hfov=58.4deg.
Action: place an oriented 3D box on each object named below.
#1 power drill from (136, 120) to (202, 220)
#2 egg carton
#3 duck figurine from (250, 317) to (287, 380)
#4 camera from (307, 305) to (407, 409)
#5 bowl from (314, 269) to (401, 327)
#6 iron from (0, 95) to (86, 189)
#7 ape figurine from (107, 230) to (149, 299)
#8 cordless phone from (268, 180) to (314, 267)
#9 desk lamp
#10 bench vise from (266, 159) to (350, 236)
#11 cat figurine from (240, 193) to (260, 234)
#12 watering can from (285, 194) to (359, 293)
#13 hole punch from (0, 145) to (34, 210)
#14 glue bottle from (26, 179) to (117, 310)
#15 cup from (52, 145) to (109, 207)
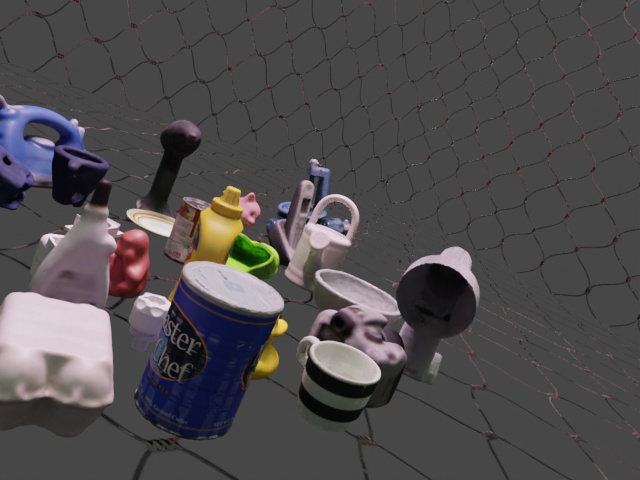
[{"bbox_3d":[-0.299,-0.146,1.154,0.076,0.208,0.229,18,12,-26],"label":"power drill"},{"bbox_3d":[-0.236,0.102,0.497,0.107,0.069,0.150,18,13,-28],"label":"egg carton"},{"bbox_3d":[-0.084,0.117,0.699,0.105,0.086,0.077,13,16,-44],"label":"duck figurine"},{"bbox_3d":[0.074,0.154,0.813,0.137,0.101,0.142,12,16,-46],"label":"camera"},{"bbox_3d":[0.055,0.119,1.000,0.167,0.075,0.167,23,11,-5],"label":"bowl"},{"bbox_3d":[-0.507,-0.177,1.047,0.118,0.141,0.259,28,12,19],"label":"iron"},{"bbox_3d":[-0.253,0.028,0.747,0.076,0.092,0.077,12,16,-46],"label":"ape figurine"},{"bbox_3d":[-0.036,-0.036,1.247,0.094,0.185,0.148,28,12,20],"label":"cordless phone"},{"bbox_3d":[0.176,0.114,0.914,0.117,0.213,0.204,26,11,13],"label":"desk lamp"},{"bbox_3d":[-0.012,-0.082,1.418,0.208,0.220,0.121,12,16,-47],"label":"bench vise"},{"bbox_3d":[-0.179,-0.052,1.202,0.128,0.118,0.067,12,16,-46],"label":"cat figurine"},{"bbox_3d":[0.012,0.005,1.133,0.101,0.194,0.172,21,12,-13],"label":"watering can"},{"bbox_3d":[-0.495,-0.108,0.882,0.101,0.091,0.108,19,12,-23],"label":"hole punch"},{"bbox_3d":[-0.248,0.017,0.597,0.078,0.173,0.037,16,13,-33],"label":"glue bottle"},{"bbox_3d":[-0.425,-0.102,0.989,0.092,0.095,0.117,20,12,-17],"label":"cup"}]
